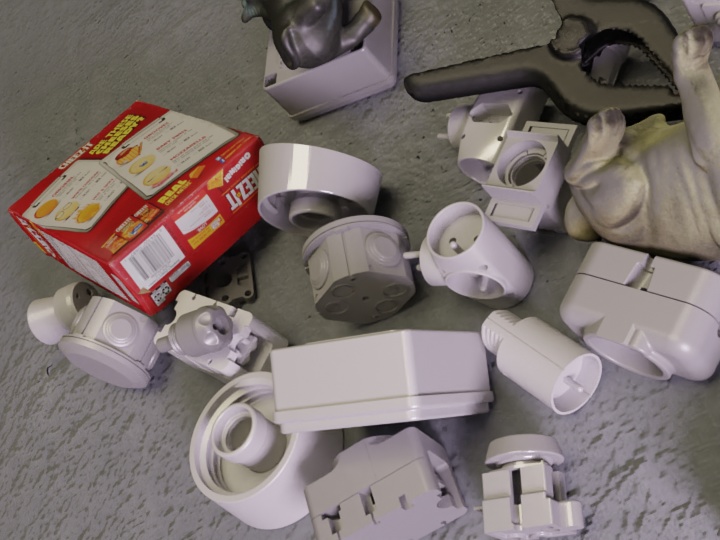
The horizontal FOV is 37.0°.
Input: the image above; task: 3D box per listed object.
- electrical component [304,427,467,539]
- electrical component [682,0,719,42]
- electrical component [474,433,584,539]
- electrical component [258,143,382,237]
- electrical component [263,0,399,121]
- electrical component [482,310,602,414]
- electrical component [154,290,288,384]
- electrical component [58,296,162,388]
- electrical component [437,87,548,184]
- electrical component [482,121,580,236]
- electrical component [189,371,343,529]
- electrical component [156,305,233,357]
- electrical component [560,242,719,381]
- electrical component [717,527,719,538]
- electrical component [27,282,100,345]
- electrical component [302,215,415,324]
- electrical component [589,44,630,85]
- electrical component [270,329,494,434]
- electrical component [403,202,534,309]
[{"bbox_3d":[0.015,0.146,0.700,0.089,0.050,0.055,-33,48,16],"label":"electrical component"},{"bbox_3d":[0.262,-0.195,0.727,0.062,0.061,0.096,8,68,39],"label":"electrical component"},{"bbox_3d":[0.101,0.131,0.650,0.066,0.048,0.055,-16,61,29],"label":"electrical component"},{"bbox_3d":[-0.033,-0.066,0.842,0.099,0.099,0.064,-9,64,33],"label":"electrical component"},{"bbox_3d":[-0.024,-0.200,0.949,0.109,0.056,0.108,-16,54,28],"label":"electrical component"},{"bbox_3d":[0.111,0.054,0.693,0.043,0.043,0.081,-52,45,-2],"label":"electrical component"},{"bbox_3d":[-0.107,0.058,0.844,0.089,0.056,0.050,15,72,42],"label":"electrical component"},{"bbox_3d":[-0.206,0.062,0.901,0.080,0.080,0.051,4,60,38],"label":"electrical component"},{"bbox_3d":[0.093,-0.107,0.809,0.079,0.043,0.077,10,69,41],"label":"electrical component"},{"bbox_3d":[0.124,-0.059,0.742,0.042,0.064,0.081,13,71,43],"label":"electrical component"},{"bbox_3d":[-0.073,0.125,0.773,0.108,0.060,0.108,-19,53,27],"label":"electrical component"},{"bbox_3d":[-0.126,0.049,0.799,0.061,0.035,0.035,-19,53,29],"label":"electrical component"},{"bbox_3d":[0.174,0.028,0.655,0.095,0.054,0.059,19,75,42],"label":"electrical component"},{"bbox_3d":[0.238,0.126,0.551,0.079,0.043,0.077,30,83,44],"label":"electrical component"},{"bbox_3d":[-0.270,0.039,0.986,0.055,0.045,0.045,-22,51,24],"label":"electrical component"},{"bbox_3d":[0.000,0.000,0.786,0.080,0.080,0.051,-25,55,22],"label":"electrical component"},{"bbox_3d":[0.171,-0.148,0.782,0.040,0.040,0.046,9,74,40],"label":"electrical component"},{"bbox_3d":[0.015,0.072,0.702,0.109,0.109,0.056,-11,81,31],"label":"electrical component"},{"bbox_3d":[0.068,-0.008,0.741,0.079,0.077,0.044,-4,61,35],"label":"electrical component"}]
